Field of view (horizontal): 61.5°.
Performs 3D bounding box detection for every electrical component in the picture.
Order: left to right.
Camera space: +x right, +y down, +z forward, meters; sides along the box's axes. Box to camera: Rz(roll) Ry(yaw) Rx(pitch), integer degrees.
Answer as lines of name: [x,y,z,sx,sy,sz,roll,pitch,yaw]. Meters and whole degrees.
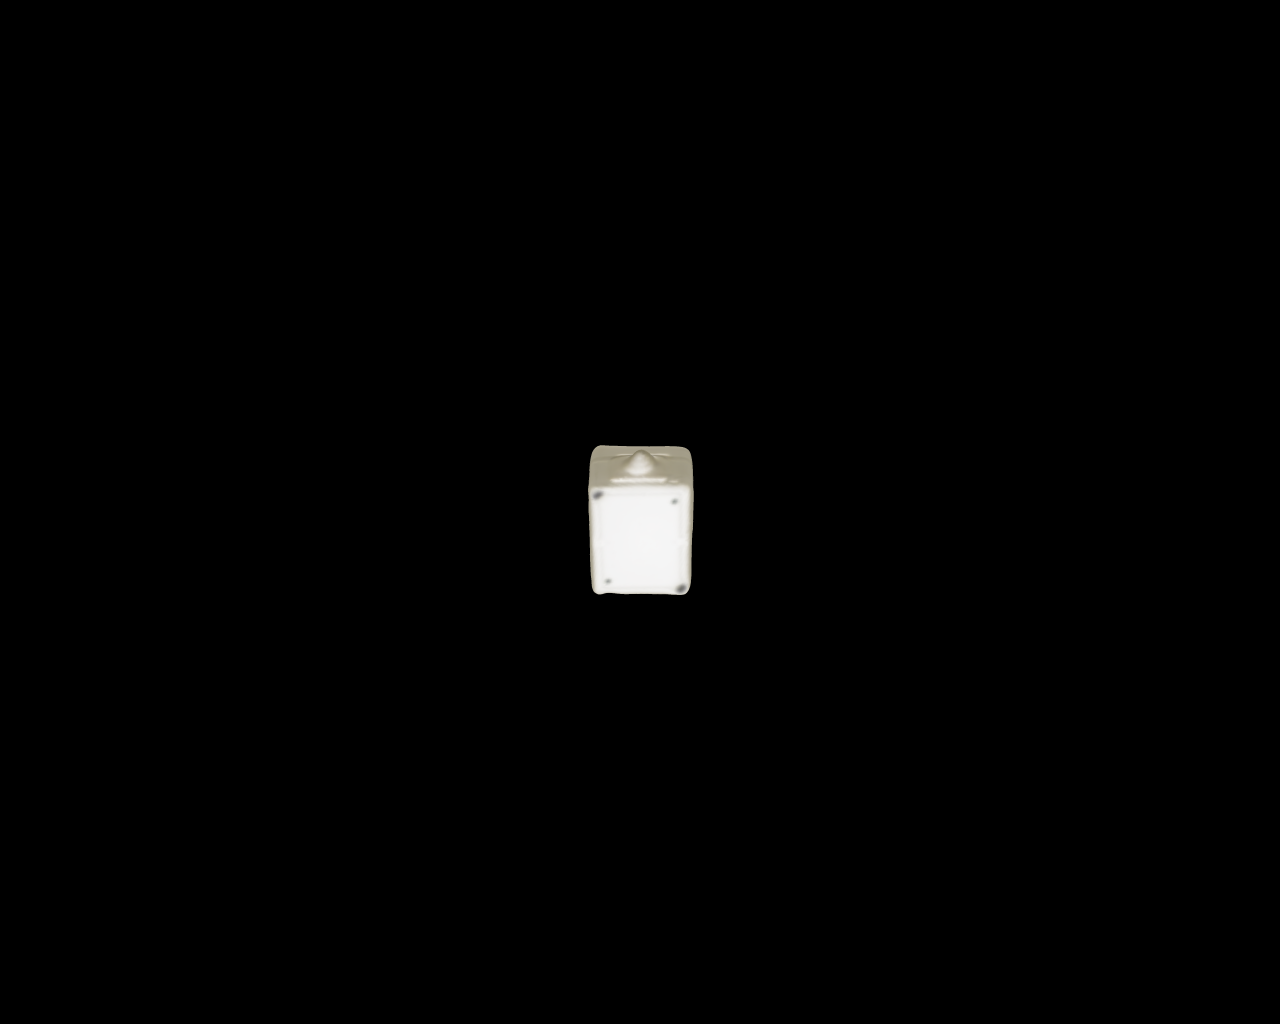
electrical component: [0.001,-0.003,0.650,0.062,0.096,0.061,0,32,0]
